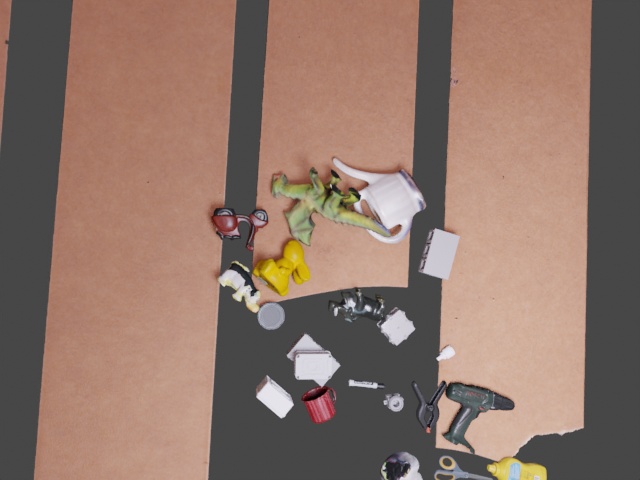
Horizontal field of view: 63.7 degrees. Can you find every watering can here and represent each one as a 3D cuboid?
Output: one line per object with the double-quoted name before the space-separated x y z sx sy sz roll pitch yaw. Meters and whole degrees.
"watering can" 0.203 -0.162 1.691 0.225 0.103 0.350 -28 81 -6

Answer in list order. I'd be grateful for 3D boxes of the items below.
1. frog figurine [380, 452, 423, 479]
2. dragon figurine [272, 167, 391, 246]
"frog figurine" 0.273 0.759 1.652 0.157 0.123 0.139 39 73 -39
"dragon figurine" 0.005 -0.083 1.654 0.411 0.123 0.239 45 114 5
